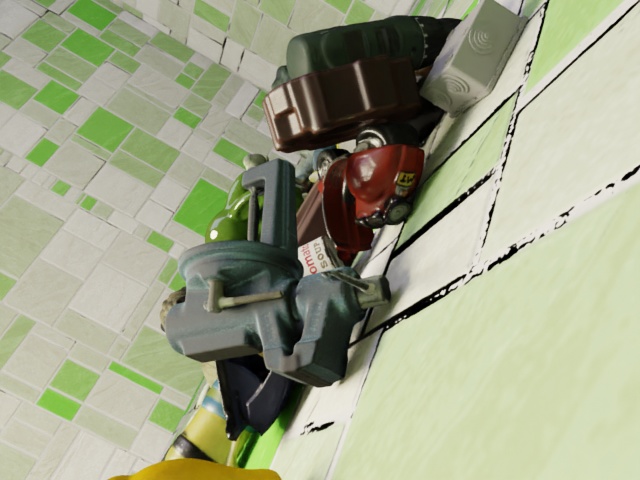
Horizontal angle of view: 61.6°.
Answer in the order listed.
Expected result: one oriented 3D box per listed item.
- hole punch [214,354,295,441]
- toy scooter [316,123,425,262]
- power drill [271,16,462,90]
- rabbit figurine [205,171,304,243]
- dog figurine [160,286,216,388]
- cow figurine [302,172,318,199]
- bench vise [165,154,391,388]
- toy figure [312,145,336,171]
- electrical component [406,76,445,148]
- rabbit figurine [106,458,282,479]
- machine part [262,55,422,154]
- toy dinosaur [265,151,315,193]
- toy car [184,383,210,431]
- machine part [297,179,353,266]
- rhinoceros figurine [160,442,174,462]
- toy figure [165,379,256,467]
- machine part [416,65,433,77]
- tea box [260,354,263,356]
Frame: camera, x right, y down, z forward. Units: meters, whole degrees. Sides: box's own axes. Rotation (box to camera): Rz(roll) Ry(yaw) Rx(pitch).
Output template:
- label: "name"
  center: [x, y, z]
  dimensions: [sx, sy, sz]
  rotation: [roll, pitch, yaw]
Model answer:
- label: "hole punch"
  center: [-0.059, 0.148, 0.591]
  dimensions: [0.142, 0.092, 0.115]
  rotation: [89, 173, -86]
- label: "toy scooter"
  center: [0.048, -0.046, 0.590]
  dimensions: [0.184, 0.075, 0.135]
  rotation: [-10, 79, 63]
- label: "power drill"
  center: [0.047, -0.213, 0.668]
  dimensions: [0.232, 0.085, 0.207]
  rotation: [-18, 13, -28]
- label: "rabbit figurine"
  center: [-0.106, -0.025, 0.889]
  dimensions: [0.121, 0.170, 0.158]
  rotation: [50, 145, 47]
- label: "dog figurine"
  center: [-0.163, 0.170, 0.806]
  dimensions: [0.172, 0.190, 0.121]
  rotation: [-60, 6, 17]
- label: "cow figurine"
  center: [0.005, -0.043, 0.950]
  dimensions: [0.068, 0.098, 0.167]
  rotation: [-10, -32, -34]
- label: "bench vise"
  center: [-0.045, 0.014, 0.504]
  dimensions: [0.224, 0.128, 0.240]
  rotation: [-21, 57, 33]
- label: "toy figure"
  center: [0.056, -0.139, 0.886]
  dimensions: [0.154, 0.058, 0.064]
  rotation: [-18, -33, -39]
- label: "electrical component"
  center: [0.133, -0.177, 0.662]
  dimensions: [0.119, 0.048, 0.075]
  rotation: [-60, 7, 19]
- label: "rabbit figurine"
  center: [-0.089, 0.220, 0.328]
  dimensions: [0.122, 0.162, 0.173]
  rotation: [-47, 27, 11]
- label: "machine part"
  center: [0.025, -0.140, 0.582]
  dimensions: [0.179, 0.179, 0.056]
  rotation: [-93, -13, -88]
- label: "toy dinosaur"
  center: [-0.049, -0.052, 1.127]
  dimensions: [0.131, 0.192, 0.404]
  rotation: [-7, 68, 65]
- label: "toy car"
  center: [-0.170, 0.288, 0.844]
  dimensions: [0.056, 0.073, 0.202]
  rotation: [-59, 7, 14]
- label: "machine part"
  center: [-0.002, -0.002, 0.773]
  dimensions: [0.201, 0.087, 0.201]
  rotation: [-61, 8, -3]
- label: "rhinoceros figurine"
  center: [-0.238, 0.394, 0.858]
  dimensions: [0.112, 0.073, 0.190]
  rotation: [-98, 30, -66]
- label: "toy figure"
  center: [-0.125, 0.234, 0.684]
  dimensions: [0.082, 0.089, 0.180]
  rotation: [113, -179, -73]
- label: "machine part"
  center: [0.128, -0.234, 0.812]
  dimensions: [0.079, 0.079, 0.243]
  rotation: [-62, 6, -9]
- label: "tea box"
  center: [-0.108, 0.132, 0.901]
  dimensions: [0.098, 0.068, 0.169]
  rotation: [-73, -1, -69]
